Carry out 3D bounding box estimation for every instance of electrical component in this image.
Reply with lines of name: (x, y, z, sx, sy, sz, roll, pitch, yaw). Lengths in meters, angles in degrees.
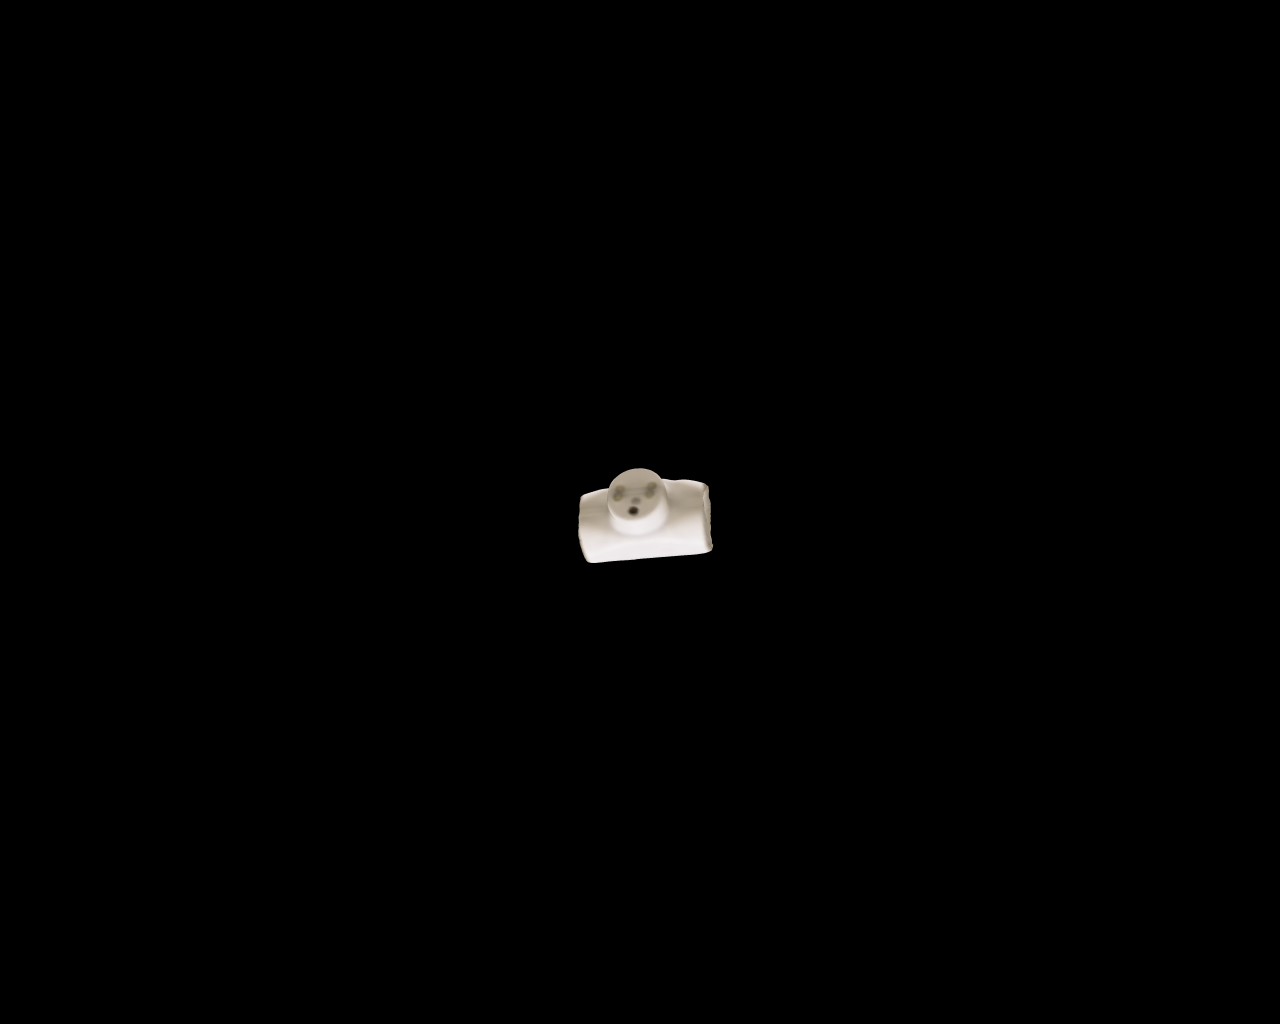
electrical component: (0.001, -0.003, 0.650, 0.077, 0.044, 0.079, -6, -32, 9)
